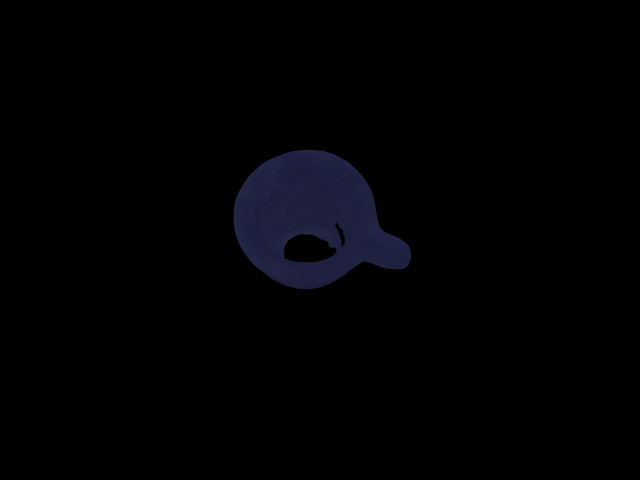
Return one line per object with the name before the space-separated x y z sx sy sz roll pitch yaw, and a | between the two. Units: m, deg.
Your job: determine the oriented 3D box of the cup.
cup | 0.004 0.001 0.400 0.117 0.095 0.092 21 72 7
